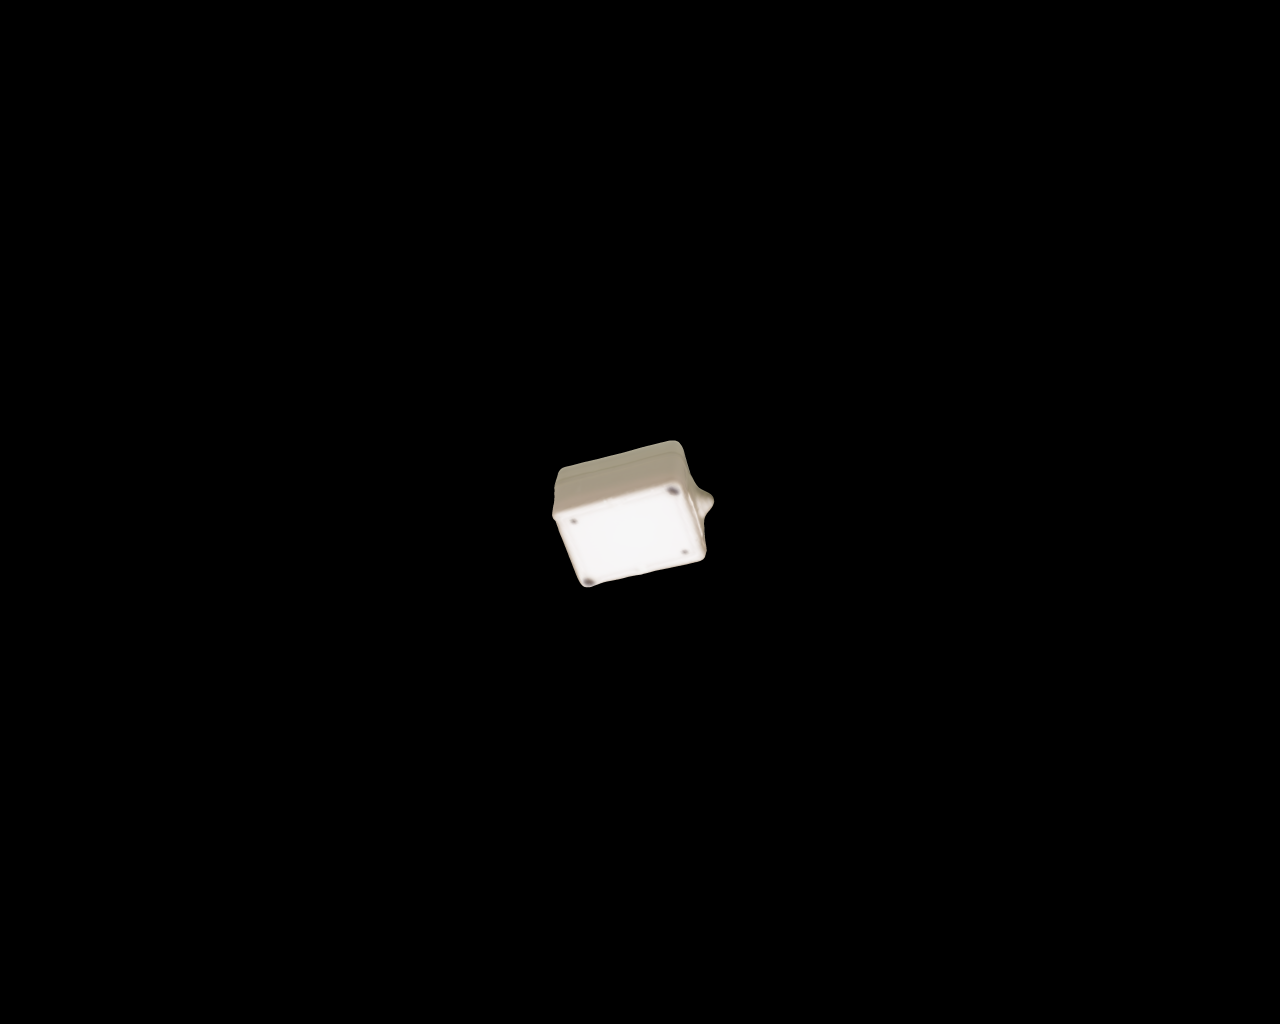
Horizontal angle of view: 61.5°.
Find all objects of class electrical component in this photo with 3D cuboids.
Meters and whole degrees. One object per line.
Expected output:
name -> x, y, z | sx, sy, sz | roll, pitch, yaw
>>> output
electrical component -> 0.001, -0.003, 0.650 | 0.096, 0.061, 0.061 | -14, 33, 9
